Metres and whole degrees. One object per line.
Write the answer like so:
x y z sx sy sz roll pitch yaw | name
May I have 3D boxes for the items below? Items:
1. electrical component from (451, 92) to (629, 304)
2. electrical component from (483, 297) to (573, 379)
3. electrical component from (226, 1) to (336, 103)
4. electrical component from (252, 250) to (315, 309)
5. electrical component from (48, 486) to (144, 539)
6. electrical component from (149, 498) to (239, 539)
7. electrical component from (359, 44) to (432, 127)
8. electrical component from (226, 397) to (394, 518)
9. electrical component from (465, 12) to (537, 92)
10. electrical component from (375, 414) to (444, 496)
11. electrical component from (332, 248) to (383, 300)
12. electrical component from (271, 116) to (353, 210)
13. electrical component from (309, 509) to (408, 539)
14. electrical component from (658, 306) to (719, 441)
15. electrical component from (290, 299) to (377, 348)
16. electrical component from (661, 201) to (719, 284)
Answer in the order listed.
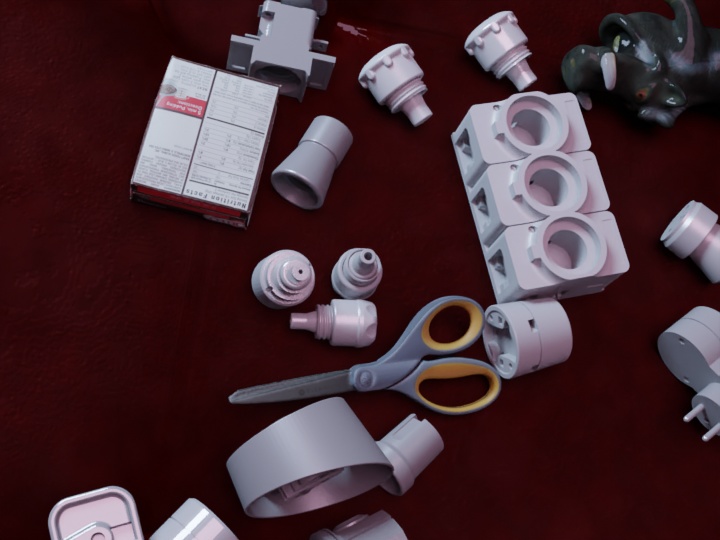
0.138 -0.055 0.827 0.089 0.061 0.150 -10 74 -15 | electrical component
0.124 0.049 0.794 0.047 0.055 0.055 -11 74 -19 | electrical component
-0.060 -0.171 0.837 0.081 0.042 0.063 11 66 -9 | electrical component
-0.051 0.006 0.762 0.040 0.078 0.040 2 83 -17 | electrical component
-0.162 0.191 0.683 0.054 0.059 0.095 -13 75 -16 | electrical component
-0.087 0.221 0.692 0.138 0.052 0.074 44 69 5 | electrical component
0.033 -0.142 0.845 0.048 0.048 0.062 -34 88 -20 | electrical component
-0.036 0.129 0.711 0.099 0.099 0.064 -26 72 -18 | electrical component
0.119 -0.175 0.874 0.048 0.048 0.062 -35 89 -20 | electrical component
0.031 0.129 0.755 0.046 0.040 0.040 -39 83 -26 | electrical component
0.000 0.000 0.780 0.035 0.061 0.035 4 71 -10 | electrical component
-0.033 -0.084 0.814 0.044 0.044 0.065 30 64 -1 | electrical component
0.004 0.200 0.704 0.051 0.080 0.080 -22 77 -24 | electrical component
0.273 0.098 0.798 0.074 0.052 0.138 -34 68 -20 | electrical component
-0.020 0.038 0.778 0.061 0.035 0.035 3 71 -8 | electrical component
0.274 -0.022 0.853 0.055 0.045 0.045 38 68 3 | electrical component
